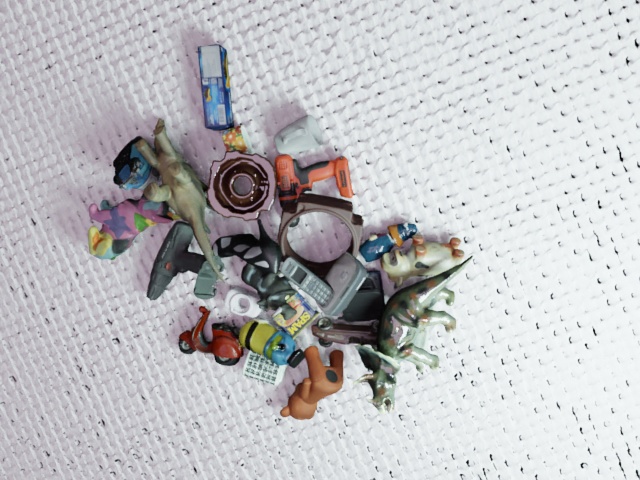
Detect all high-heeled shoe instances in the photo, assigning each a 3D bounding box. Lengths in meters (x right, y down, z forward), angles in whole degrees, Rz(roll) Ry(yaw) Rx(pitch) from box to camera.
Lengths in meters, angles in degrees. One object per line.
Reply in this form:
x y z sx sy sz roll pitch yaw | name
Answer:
-0.184 0.048 1.327 0.249 0.086 0.145 -31 70 43 | high-heeled shoe

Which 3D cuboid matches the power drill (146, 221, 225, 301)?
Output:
-0.345 0.080 1.369 0.208 0.086 0.232 24 95 41 | power drill

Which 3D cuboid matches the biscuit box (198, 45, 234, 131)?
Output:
-0.258 -0.375 1.338 0.059 0.063 0.202 -3 97 7 | biscuit box

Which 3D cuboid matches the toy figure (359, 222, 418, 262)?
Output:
0.170 -0.001 1.336 0.154 0.064 0.058 -30 55 5 | toy figure

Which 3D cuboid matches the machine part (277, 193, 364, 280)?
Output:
-0.003 -0.004 1.313 0.201 0.087 0.200 10 113 -3 | machine part

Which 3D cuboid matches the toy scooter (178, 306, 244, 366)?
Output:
-0.282 0.248 1.415 0.184 0.075 0.135 13 98 10 | toy scooter

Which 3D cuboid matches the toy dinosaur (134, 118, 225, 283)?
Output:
-0.327 -0.112 1.291 0.105 0.198 0.472 -27 61 9 | toy dinosaur

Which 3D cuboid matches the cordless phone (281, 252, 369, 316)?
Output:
0.008 0.075 1.263 0.184 0.088 0.146 36 102 14 | cordless phone

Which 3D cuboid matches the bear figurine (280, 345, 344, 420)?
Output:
-0.022 0.379 1.393 0.120 0.132 0.195 15 135 -28 | bear figurine

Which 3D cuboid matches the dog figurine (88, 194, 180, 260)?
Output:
-0.476 -0.037 1.387 0.219 0.108 0.191 3 97 4 | dog figurine

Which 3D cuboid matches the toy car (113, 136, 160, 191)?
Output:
-0.455 -0.181 1.359 0.109 0.162 0.102 -41 130 18 | toy car

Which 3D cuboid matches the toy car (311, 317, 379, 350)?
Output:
0.078 0.242 1.363 0.202 0.053 0.089 2 137 5 | toy car

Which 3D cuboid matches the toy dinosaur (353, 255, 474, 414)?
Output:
0.205 0.197 1.264 0.192 0.131 0.404 19 93 -10 | toy dinosaur

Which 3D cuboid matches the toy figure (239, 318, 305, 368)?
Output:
-0.126 0.260 1.355 0.180 0.089 0.082 30 131 31 | toy figure

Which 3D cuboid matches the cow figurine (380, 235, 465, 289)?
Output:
0.244 0.055 1.316 0.195 0.085 0.127 1 125 -6 | cow figurine

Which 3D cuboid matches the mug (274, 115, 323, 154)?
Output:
-0.060 -0.248 1.313 0.107 0.109 0.080 -19 99 23 | mug

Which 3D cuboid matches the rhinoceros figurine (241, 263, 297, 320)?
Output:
-0.126 0.120 1.346 0.190 0.073 0.112 40 90 26 | rhinoceros figurine

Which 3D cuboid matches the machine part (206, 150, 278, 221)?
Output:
-0.187 -0.132 1.304 0.179 0.056 0.179 0 98 2 | machine part

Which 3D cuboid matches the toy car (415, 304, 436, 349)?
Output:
0.244 0.207 1.354 0.074 0.056 0.201 11 98 5 | toy car

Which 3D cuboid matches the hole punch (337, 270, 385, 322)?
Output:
0.108 0.142 1.356 0.142 0.092 0.115 -8 129 7 | hole punch
